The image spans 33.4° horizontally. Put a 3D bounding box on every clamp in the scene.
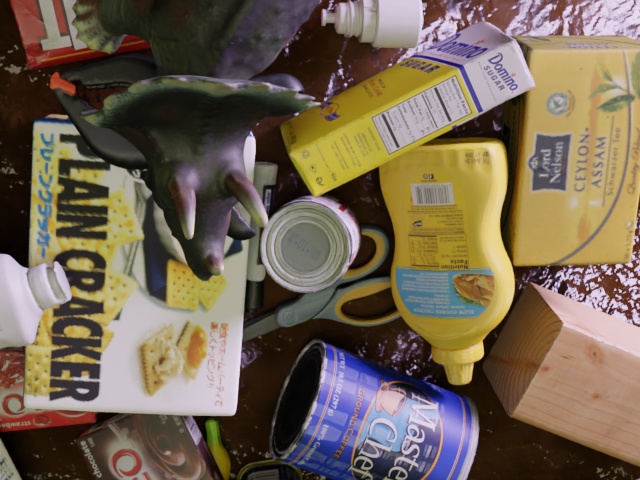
[{"bbox_3d":[-0.103,-0.070,0.735,0.171,0.039,0.120,10,82,-5],"label":"clamp"}]

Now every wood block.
[{"bbox_3d":[0.253,0.124,0.884,0.206,0.091,0.090,22,106,-14],"label":"wood block"}]

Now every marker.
[{"bbox_3d":[-0.049,-0.001,0.837,0.020,0.020,0.121,5,103,-8],"label":"marker"}]

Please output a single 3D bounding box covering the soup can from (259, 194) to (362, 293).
[{"bbox_3d":[-0.005,0.001,0.796,0.068,0.102,0.068,1,95,6],"label":"soup can"}]

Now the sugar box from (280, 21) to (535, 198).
[{"bbox_3d":[0.059,-0.098,0.781,0.176,0.093,0.048,-29,111,4],"label":"sugar box"}]

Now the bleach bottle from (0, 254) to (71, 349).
[{"bbox_3d":[-0.291,0.079,0.737,0.251,0.068,0.102,-21,112,-1],"label":"bleach bottle"}]

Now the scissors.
[{"bbox_3d":[-0.021,0.041,0.865,0.201,0.016,0.096,-7,109,-3],"label":"scissors"}]

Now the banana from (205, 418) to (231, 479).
[{"bbox_3d":[-0.146,0.231,0.913,0.198,0.037,0.069,-37,89,6],"label":"banana"}]

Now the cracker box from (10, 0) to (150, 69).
[{"bbox_3d":[-0.142,-0.237,0.719,0.164,0.072,0.214,-11,112,-2],"label":"cracker box"}]

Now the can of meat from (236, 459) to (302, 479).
[{"bbox_3d":[-0.037,0.251,0.903,0.057,0.084,0.102,-8,110,-3],"label":"can of meat"}]

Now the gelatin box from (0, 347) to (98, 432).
[{"bbox_3d":[-0.227,0.115,0.862,0.089,0.030,0.073,-4,111,-4],"label":"gelatin box"}]

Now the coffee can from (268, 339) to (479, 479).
[{"bbox_3d":[0.043,0.152,0.865,0.140,0.103,0.103,22,106,-13],"label":"coffee can"}]

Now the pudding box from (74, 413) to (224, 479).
[{"bbox_3d":[-0.133,0.190,0.870,0.090,0.039,0.113,-25,92,5],"label":"pudding box"}]

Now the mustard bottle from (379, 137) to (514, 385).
[{"bbox_3d":[0.101,0.019,0.823,0.096,0.058,0.191,0,103,27],"label":"mustard bottle"}]
